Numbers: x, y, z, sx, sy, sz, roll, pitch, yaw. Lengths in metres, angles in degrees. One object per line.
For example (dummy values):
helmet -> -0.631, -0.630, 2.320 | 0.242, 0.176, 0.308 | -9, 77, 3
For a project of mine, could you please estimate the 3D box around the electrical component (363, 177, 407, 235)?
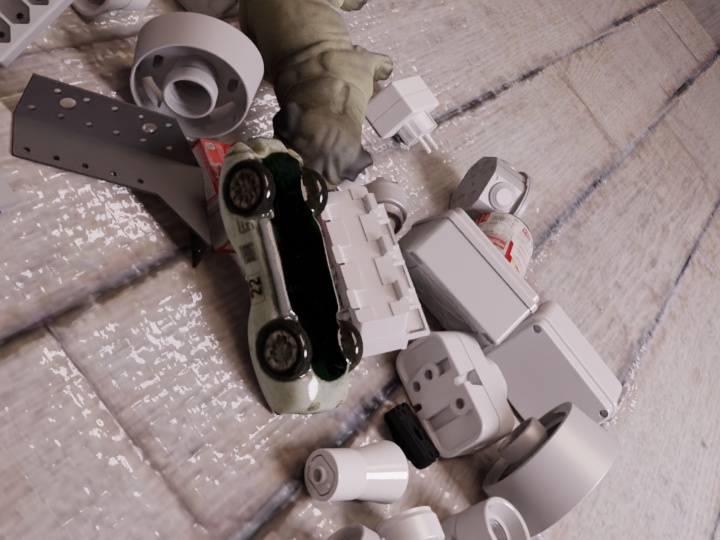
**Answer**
electrical component -> 0.021, -0.048, 0.950 | 0.043, 0.043, 0.062 | 31, 38, -30

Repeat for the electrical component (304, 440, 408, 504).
electrical component -> -0.005, 0.138, 0.729 | 0.065, 0.044, 0.044 | 8, 52, -43

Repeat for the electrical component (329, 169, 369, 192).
electrical component -> -0.019, -0.065, 0.896 | 0.043, 0.062, 0.043 | 34, 35, -28

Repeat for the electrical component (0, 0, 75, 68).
electrical component -> -0.232, -0.183, 0.737 | 0.047, 0.083, 0.076 | 45, -6, -12

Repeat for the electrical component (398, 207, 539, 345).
electrical component -> 0.083, 0.008, 0.910 | 0.108, 0.056, 0.109 | 48, -12, -7

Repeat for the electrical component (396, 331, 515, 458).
electrical component -> 0.079, 0.098, 0.865 | 0.059, 0.054, 0.095 | 2, 56, -51

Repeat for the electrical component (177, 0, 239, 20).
electrical component -> -0.131, -0.260, 0.957 | 0.061, 0.061, 0.096 | 46, 39, -12

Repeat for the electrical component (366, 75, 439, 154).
electrical component -> 0.052, -0.151, 1.092 | 0.076, 0.047, 0.066 | 54, 31, 4

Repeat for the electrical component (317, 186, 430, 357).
electrical component -> 0.000, 0.000, 0.841 | 0.079, 0.063, 0.121 | -12, 61, -12

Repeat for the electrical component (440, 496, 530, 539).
electrical component -> 0.091, 0.198, 0.786 | 0.055, 0.047, 0.055 | 33, 36, -28

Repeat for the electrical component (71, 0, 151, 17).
electrical component -> -0.195, -0.223, 0.850 | 0.044, 0.044, 0.065 | 54, 26, 4

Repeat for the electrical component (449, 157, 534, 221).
electrical component -> 0.133, -0.073, 1.089 | 0.051, 0.080, 0.080 | 33, 35, -19

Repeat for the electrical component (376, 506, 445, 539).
electrical component -> 0.039, 0.193, 0.724 | 0.045, 0.045, 0.055 | 10, 50, -48

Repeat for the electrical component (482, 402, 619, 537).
electrical component -> 0.144, 0.151, 0.850 | 0.060, 0.108, 0.108 | 46, 31, 2

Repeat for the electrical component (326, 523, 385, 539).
electrical component -> 0.002, 0.194, 0.677 | 0.055, 0.048, 0.066 | 52, 30, -15

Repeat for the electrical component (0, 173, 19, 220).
electrical component -> -0.267, -0.038, 0.545 | 0.089, 0.062, 0.150 | 54, 31, 4

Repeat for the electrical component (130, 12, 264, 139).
electrical component -> -0.124, -0.149, 0.815 | 0.099, 0.099, 0.064 | 34, 42, -27

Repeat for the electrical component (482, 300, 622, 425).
electrical component -> 0.172, 0.095, 0.968 | 0.113, 0.078, 0.057 | 52, 28, 0
